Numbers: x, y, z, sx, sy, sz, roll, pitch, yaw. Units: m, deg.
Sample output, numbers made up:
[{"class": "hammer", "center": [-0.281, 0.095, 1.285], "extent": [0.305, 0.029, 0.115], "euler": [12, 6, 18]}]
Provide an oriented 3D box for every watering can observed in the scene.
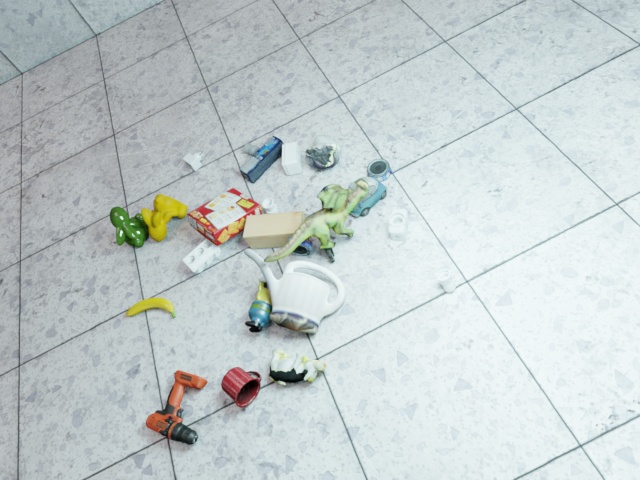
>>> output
[{"class": "watering can", "center": [-0.096, 0.160, 1.592], "extent": [0.348, 0.102, 0.229], "euler": [17, 62, 1]}]

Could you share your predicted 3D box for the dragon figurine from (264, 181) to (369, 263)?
[{"class": "dragon figurine", "center": [0.005, -0.081, 1.603], "extent": [0.415, 0.237, 0.124], "euler": [-27, 53, -32]}]

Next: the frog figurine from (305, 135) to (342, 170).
[{"class": "frog figurine", "center": [0.012, -0.332, 1.948], "extent": [0.137, 0.121, 0.162], "euler": [-29, 16, 10]}]
